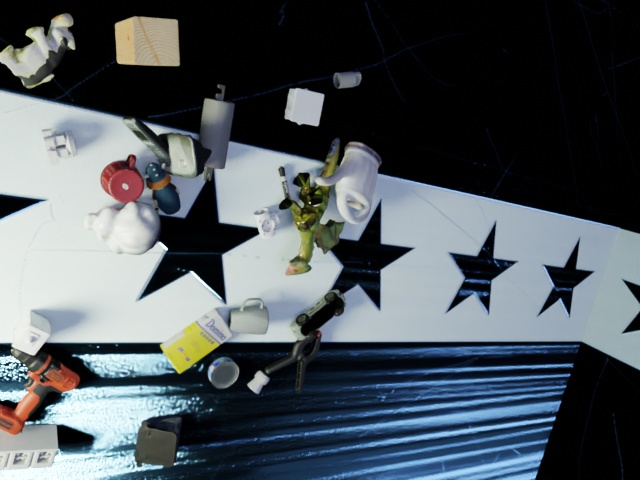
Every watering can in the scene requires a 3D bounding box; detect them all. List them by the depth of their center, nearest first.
[{"bbox_3d":[0.089,-0.178,1.454,0.343,0.104,0.227,40,60,-59],"label":"watering can"}]

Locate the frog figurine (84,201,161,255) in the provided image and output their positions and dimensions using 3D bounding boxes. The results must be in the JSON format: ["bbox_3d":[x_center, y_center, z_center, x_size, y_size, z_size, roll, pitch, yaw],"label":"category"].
[{"bbox_3d":[-0.465,-0.034,1.220,0.158,0.125,0.136,20,114,-45],"label":"frog figurine"}]

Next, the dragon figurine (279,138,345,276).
[{"bbox_3d":[0.005,-0.076,1.517,0.416,0.123,0.238,-59,145,-21],"label":"dragon figurine"}]
